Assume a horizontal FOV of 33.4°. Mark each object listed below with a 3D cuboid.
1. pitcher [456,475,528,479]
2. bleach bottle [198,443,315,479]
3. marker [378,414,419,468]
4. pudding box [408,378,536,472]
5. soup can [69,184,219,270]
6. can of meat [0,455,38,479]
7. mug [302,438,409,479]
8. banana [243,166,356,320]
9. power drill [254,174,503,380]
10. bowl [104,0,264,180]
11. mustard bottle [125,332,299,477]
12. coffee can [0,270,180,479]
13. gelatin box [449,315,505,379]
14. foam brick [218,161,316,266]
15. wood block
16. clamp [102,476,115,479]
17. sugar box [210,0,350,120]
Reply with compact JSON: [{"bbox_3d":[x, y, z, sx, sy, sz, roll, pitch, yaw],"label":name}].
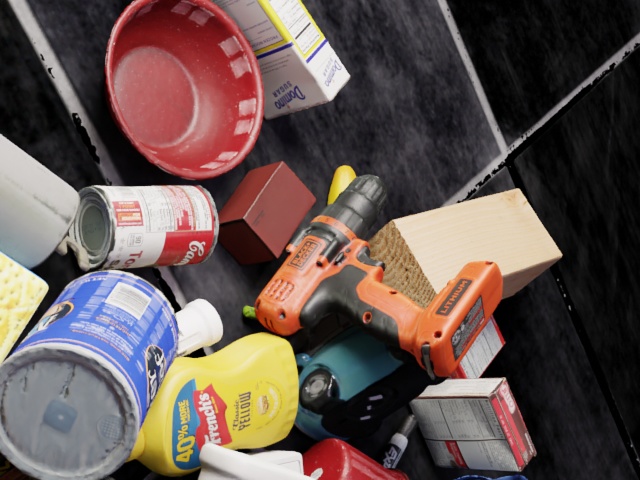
[{"bbox_3d":[0.211,0.348,1.111,0.242,0.149,0.145,31,48,-39],"label":"pitcher"},{"bbox_3d":[-0.083,0.292,0.821,0.102,0.068,0.251,27,77,-36],"label":"bleach bottle"},{"bbox_3d":[0.066,0.221,1.056,0.020,0.020,0.121,52,53,-25],"label":"marker"},{"bbox_3d":[0.151,0.186,1.075,0.039,0.114,0.090,-36,109,-43],"label":"pudding box"},{"bbox_3d":[-0.142,-0.011,0.864,0.102,0.069,0.068,-3,86,-43],"label":"soup can"},{"bbox_3d":[-0.216,0.195,0.753,0.101,0.084,0.057,-38,110,-39],"label":"can of meat"},{"bbox_3d":[0.027,0.237,0.958,0.081,0.117,0.093,37,94,-28],"label":"mug"},{"bbox_3d":[0.002,0.017,1.015,0.069,0.037,0.197,50,54,-26],"label":"banana"},{"bbox_3d":[0.060,0.029,0.931,0.184,0.188,0.057,-54,144,-26],"label":"power drill"},{"bbox_3d":[-0.125,-0.127,0.905,0.161,0.055,0.162,8,79,-42],"label":"bowl"},{"bbox_3d":[-0.104,0.142,0.880,0.191,0.058,0.096,-12,112,-42],"label":"mustard bottle"},{"bbox_3d":[-0.163,0.093,0.756,0.140,0.103,0.103,-77,142,-70],"label":"coffee can"},{"bbox_3d":[0.157,0.107,1.150,0.089,0.030,0.073,-43,114,-40],"label":"gelatin box"},{"bbox_3d":[-0.052,-0.024,0.962,0.053,0.051,0.078,50,53,-23],"label":"foam brick"},{"bbox_3d":[0.138,0.022,1.087,0.205,0.090,0.091,-15,67,-43],"label":"wood block"},{"bbox_3d":[-0.144,0.279,0.818,0.164,0.036,0.210,39,61,-57],"label":"clamp"},{"bbox_3d":[-0.058,-0.195,0.953,0.176,0.094,0.048,52,53,-25],"label":"sugar box"}]
